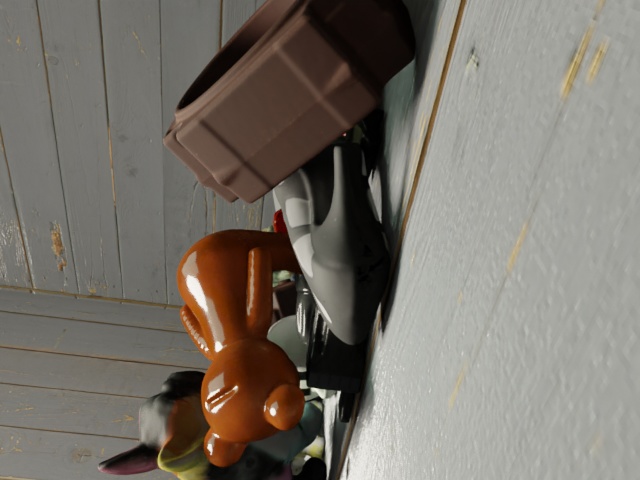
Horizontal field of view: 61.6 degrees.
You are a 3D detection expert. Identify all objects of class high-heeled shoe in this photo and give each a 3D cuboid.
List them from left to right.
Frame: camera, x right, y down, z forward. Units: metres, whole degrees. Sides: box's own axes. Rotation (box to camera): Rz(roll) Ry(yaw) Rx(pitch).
[{"bbox_3d":[0.004,-0.011,0.474,0.249,0.086,0.145,-137,42,-78],"label":"high-heeled shoe"}]

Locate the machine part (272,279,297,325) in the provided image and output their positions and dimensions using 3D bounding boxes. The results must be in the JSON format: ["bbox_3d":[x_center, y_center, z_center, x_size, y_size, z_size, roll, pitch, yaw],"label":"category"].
[{"bbox_3d":[-0.076,0.100,0.815,0.179,0.179,0.056,163,89,-86],"label":"machine part"}]

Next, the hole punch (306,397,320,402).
[{"bbox_3d":[-0.050,0.202,0.783,0.142,0.116,0.092,102,166,-53],"label":"hole punch"}]

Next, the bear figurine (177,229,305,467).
[{"bbox_3d":[-0.054,0.086,0.478,0.120,0.132,0.196,-43,56,25],"label":"bear figurine"}]

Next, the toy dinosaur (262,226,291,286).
[{"bbox_3d":[-0.043,-0.028,1.160,0.192,0.131,0.404,-106,24,-48],"label":"toy dinosaur"}]

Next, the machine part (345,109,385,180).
[{"bbox_3d":[0.039,-0.130,0.543,0.084,0.039,0.139,86,177,-59],"label":"machine part"}]

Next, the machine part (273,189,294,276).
[{"bbox_3d":[-0.035,-0.026,0.941,0.079,0.079,0.243,103,160,-57],"label":"machine part"}]

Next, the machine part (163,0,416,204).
[{"bbox_3d":[-0.027,-0.141,0.443,0.201,0.087,0.201,-33,30,27],"label":"machine part"}]

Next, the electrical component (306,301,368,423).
[{"bbox_3d":[0.013,0.098,0.469,0.075,0.048,0.119,-90,9,-68],"label":"electrical component"}]

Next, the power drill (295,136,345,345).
[{"bbox_3d":[-0.001,-0.002,0.645,0.207,0.086,0.232,-67,-15,-89],"label":"power drill"}]

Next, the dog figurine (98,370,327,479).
[{"bbox_3d":[-0.093,0.222,0.507,0.219,0.109,0.191,21,-119,-55],"label":"dog figurine"}]

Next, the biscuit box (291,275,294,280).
[{"bbox_3d":[-0.015,-0.002,1.020,0.062,0.059,0.202,108,169,-67],"label":"biscuit box"}]

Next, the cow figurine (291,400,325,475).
[{"bbox_3d":[-0.045,0.259,0.663,0.167,0.098,0.068,-94,18,-74],"label":"cow figurine"}]
